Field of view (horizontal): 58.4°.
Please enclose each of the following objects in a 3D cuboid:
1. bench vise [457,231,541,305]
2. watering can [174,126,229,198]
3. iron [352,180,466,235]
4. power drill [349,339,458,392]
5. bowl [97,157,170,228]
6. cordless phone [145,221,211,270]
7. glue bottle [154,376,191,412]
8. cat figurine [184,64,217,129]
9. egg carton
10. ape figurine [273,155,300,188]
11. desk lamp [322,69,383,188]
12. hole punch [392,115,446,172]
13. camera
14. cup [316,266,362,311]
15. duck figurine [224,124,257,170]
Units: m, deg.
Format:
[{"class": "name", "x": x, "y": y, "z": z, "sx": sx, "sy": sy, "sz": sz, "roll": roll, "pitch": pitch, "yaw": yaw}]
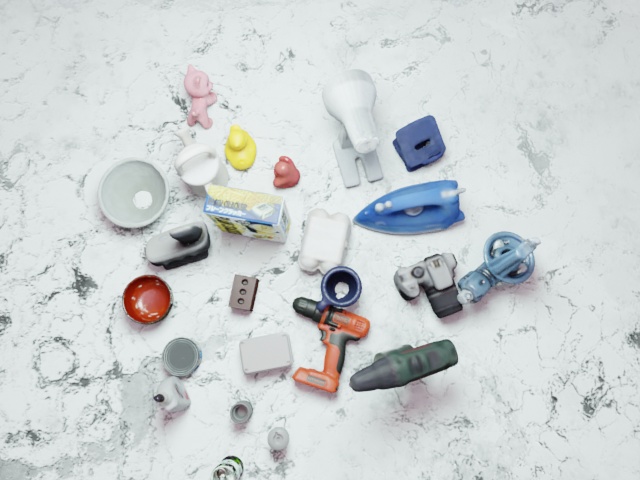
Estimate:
[{"class": "bench vise", "x": 0.394, "y": 0.066, "z": 1.229, "sx": 0.121, "sy": 0.220, "sz": 0.207, "roll": 30, "pitch": 82, "yaw": 6}, {"class": "watering can", "x": -0.277, "y": -0.172, "z": 1.289, "sx": 0.173, "sy": 0.194, "sz": 0.101, "roll": 41, "pitch": 83, "yaw": 7}, {"class": "iron", "x": 0.202, "y": -0.077, "z": 1.295, "sx": 0.258, "sy": 0.141, "sz": 0.118, "roll": -11, "pitch": 80, "yaw": -1}, {"class": "power drill", "x": 0.168, "y": 0.267, "z": 1.202, "sx": 0.229, "sy": 0.208, "sz": 0.075, "roll": -18, "pitch": 80, "yaw": -2}, {"class": "bowl", "x": -0.426, "y": -0.104, "z": 1.340, "sx": 0.167, "sy": 0.075, "sz": 0.167, "roll": 0, "pitch": 80, "yaw": 1}, {"class": "cordless phone", "x": -0.324, "y": 0.000, "z": 1.265, "sx": 0.147, "sy": 0.185, "sz": 0.094, "roll": -22, "pitch": 80, "yaw": -3}, {"class": "glue bottle", "x": -0.320, "y": 0.331, "z": 1.213, "sx": 0.037, "sy": 0.173, "sz": 0.078, "roll": -33, "pitch": 81, "yaw": -5}, {"class": "cat figurine", "x": -0.290, "y": -0.344, "z": 1.358, "sx": 0.067, "sy": 0.118, "sz": 0.128, "roll": 5, "pitch": 80, "yaw": 2}, {"class": "egg carton", "x": 0.012, "y": 0.005, "z": 1.319, "sx": 0.107, "sy": 0.069, "sz": 0.150, "roll": 11, "pitch": 80, "yaw": 3}, {"class": "ape figurine", "x": -0.085, "y": -0.160, "z": 1.337, "sx": 0.076, "sy": 0.092, "sz": 0.078, "roll": 33, "pitch": 82, "yaw": 6}, {"class": "desk lamp", "x": 0.084, "y": -0.249, "z": 1.289, "sx": 0.118, "sy": 0.213, "sz": 0.203, "roll": -16, "pitch": 80, "yaw": -2}, {"class": "hole punch", "x": 0.237, "y": -0.227, "z": 1.346, "sx": 0.108, "sy": 0.091, "sz": 0.101, "roll": -27, "pitch": 81, "yaw": -4}, {"class": "camera", "x": 0.254, "y": 0.108, "z": 1.283, "sx": 0.143, "sy": 0.101, "sz": 0.137, "roll": -21, "pitch": 80, "yaw": -3}, {"class": "cup", "x": 0.038, "y": 0.118, "z": 1.286, "sx": 0.118, "sy": 0.095, "sz": 0.091, "roll": -45, "pitch": 82, "yaw": -6}, {"class": "duck figurine", "x": -0.192, "y": -0.223, "z": 1.352, "sx": 0.077, "sy": 0.086, "sz": 0.104, "roll": -10, "pitch": 80, "yaw": -1}]
